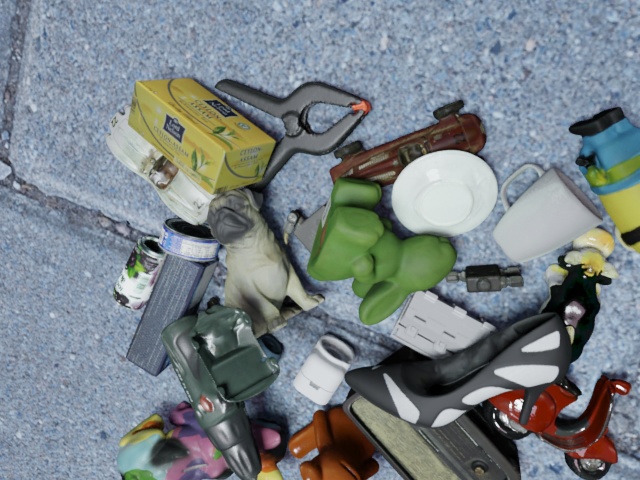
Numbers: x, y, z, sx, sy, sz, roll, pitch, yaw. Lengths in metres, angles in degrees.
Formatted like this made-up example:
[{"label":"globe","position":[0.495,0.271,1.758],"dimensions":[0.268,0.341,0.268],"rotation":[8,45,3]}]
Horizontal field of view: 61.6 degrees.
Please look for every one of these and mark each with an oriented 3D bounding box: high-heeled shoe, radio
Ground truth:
[{"label":"high-heeled shoe","position":[0.153,0.136,0.620],"dimensions":[0.249,0.086,0.145],"rotation":[7,108,11]},{"label":"radio","position":[0.154,0.260,0.730],"dimensions":[0.131,0.073,0.229],"rotation":[-43,89,19]}]

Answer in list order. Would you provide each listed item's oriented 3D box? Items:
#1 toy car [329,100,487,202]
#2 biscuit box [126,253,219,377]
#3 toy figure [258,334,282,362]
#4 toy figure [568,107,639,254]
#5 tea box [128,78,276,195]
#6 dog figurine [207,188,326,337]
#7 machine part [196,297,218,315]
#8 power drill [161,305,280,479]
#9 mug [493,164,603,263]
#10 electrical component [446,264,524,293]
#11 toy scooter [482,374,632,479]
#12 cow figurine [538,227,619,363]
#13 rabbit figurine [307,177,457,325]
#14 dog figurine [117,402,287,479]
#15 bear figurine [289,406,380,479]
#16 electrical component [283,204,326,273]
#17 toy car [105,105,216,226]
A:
[{"label":"toy car","position":[0.107,-0.103,0.678],"dimensions":[0.202,0.053,0.089],"rotation":[-18,100,17]},{"label":"biscuit box","position":[-0.224,0.104,0.807],"dimensions":[0.063,0.059,0.202],"rotation":[29,107,6]},{"label":"toy figure","position":[-0.122,0.203,0.798],"dimensions":[0.064,0.058,0.154],"rotation":[39,108,-17]},{"label":"toy figure","position":[0.350,-0.060,0.601],"dimensions":[0.082,0.089,0.180],"rotation":[-27,96,23]},{"label":"tea box","position":[-0.154,-0.138,0.691],"dimensions":[0.170,0.098,0.068],"rotation":[37,125,19]},{"label":"dog figurine","position":[-0.106,0.038,0.736],"dimensions":[0.172,0.121,0.190],"rotation":[-33,85,35]},{"label":"machine part","position":[-0.178,0.160,0.805],"dimensions":[0.138,0.039,0.084],"rotation":[-61,38,27]},{"label":"power drill","position":[-0.114,0.180,0.663],"dimensions":[0.232,0.086,0.207],"rotation":[57,153,15]},{"label":"mug","position":[0.256,-0.031,0.641],"dimensions":[0.107,0.081,0.110],"rotation":[-46,68,27]},{"label":"electrical component","position":[0.205,0.049,0.676],"dimensions":[0.094,0.063,0.021],"rotation":[-4,101,17]},{"label":"toy scooter","position":[0.308,0.209,0.679],"dimensions":[0.184,0.075,0.135],"rotation":[29,108,4]},{"label":"cow figurine","position":[0.301,0.067,0.638],"dimensions":[0.068,0.098,0.167],"rotation":[18,106,17]},{"label":"rabbit figurine","position":[0.078,0.026,0.655],"dimensions":[0.170,0.121,0.159],"rotation":[16,116,-8]},{"label":"dog figurine","position":[-0.155,0.311,0.777],"dimensions":[0.219,0.191,0.108],"rotation":[-2,95,31]},{"label":"bear figurine","position":[0.014,0.312,0.716],"dimensions":[0.120,0.196,0.132],"rotation":[39,110,1]},{"label":"electrical component","position":[-0.002,-0.004,0.731],"dimensions":[0.078,0.045,0.102],"rotation":[-35,92,20]},{"label":"toy car","position":[-0.223,-0.106,0.763],"dimensions":[0.202,0.056,0.073],"rotation":[43,109,2]}]
